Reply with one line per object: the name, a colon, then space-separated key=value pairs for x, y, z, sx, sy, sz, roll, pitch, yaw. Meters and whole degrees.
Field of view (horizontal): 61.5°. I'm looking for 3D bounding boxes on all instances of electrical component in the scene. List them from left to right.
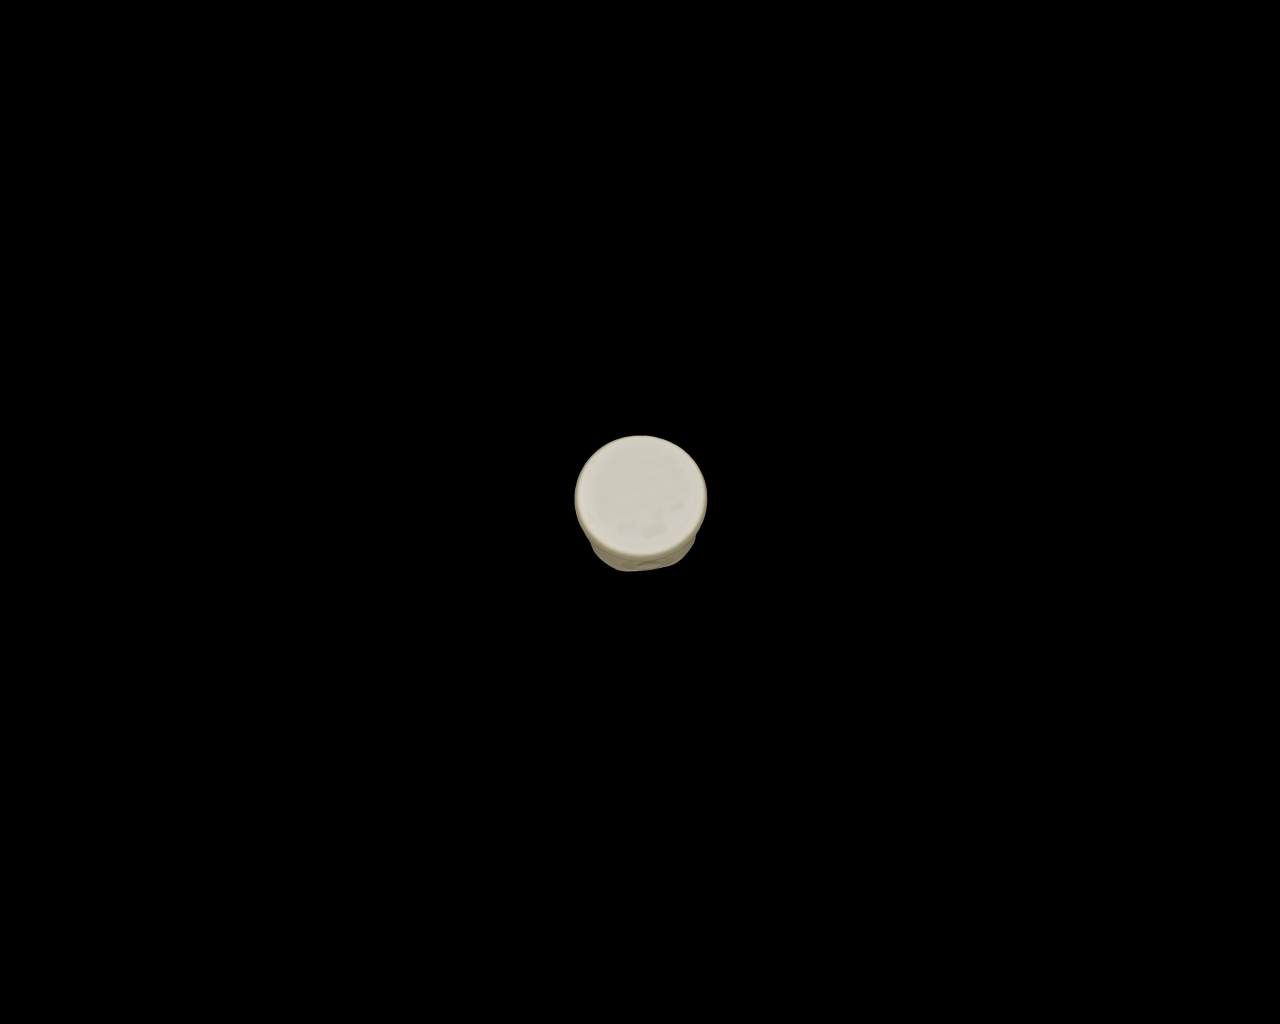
electrical component: x=0.001 y=-0.003 z=0.650 sx=0.080 sy=0.080 sz=0.051 roll=0 pitch=-20 yaw=0
